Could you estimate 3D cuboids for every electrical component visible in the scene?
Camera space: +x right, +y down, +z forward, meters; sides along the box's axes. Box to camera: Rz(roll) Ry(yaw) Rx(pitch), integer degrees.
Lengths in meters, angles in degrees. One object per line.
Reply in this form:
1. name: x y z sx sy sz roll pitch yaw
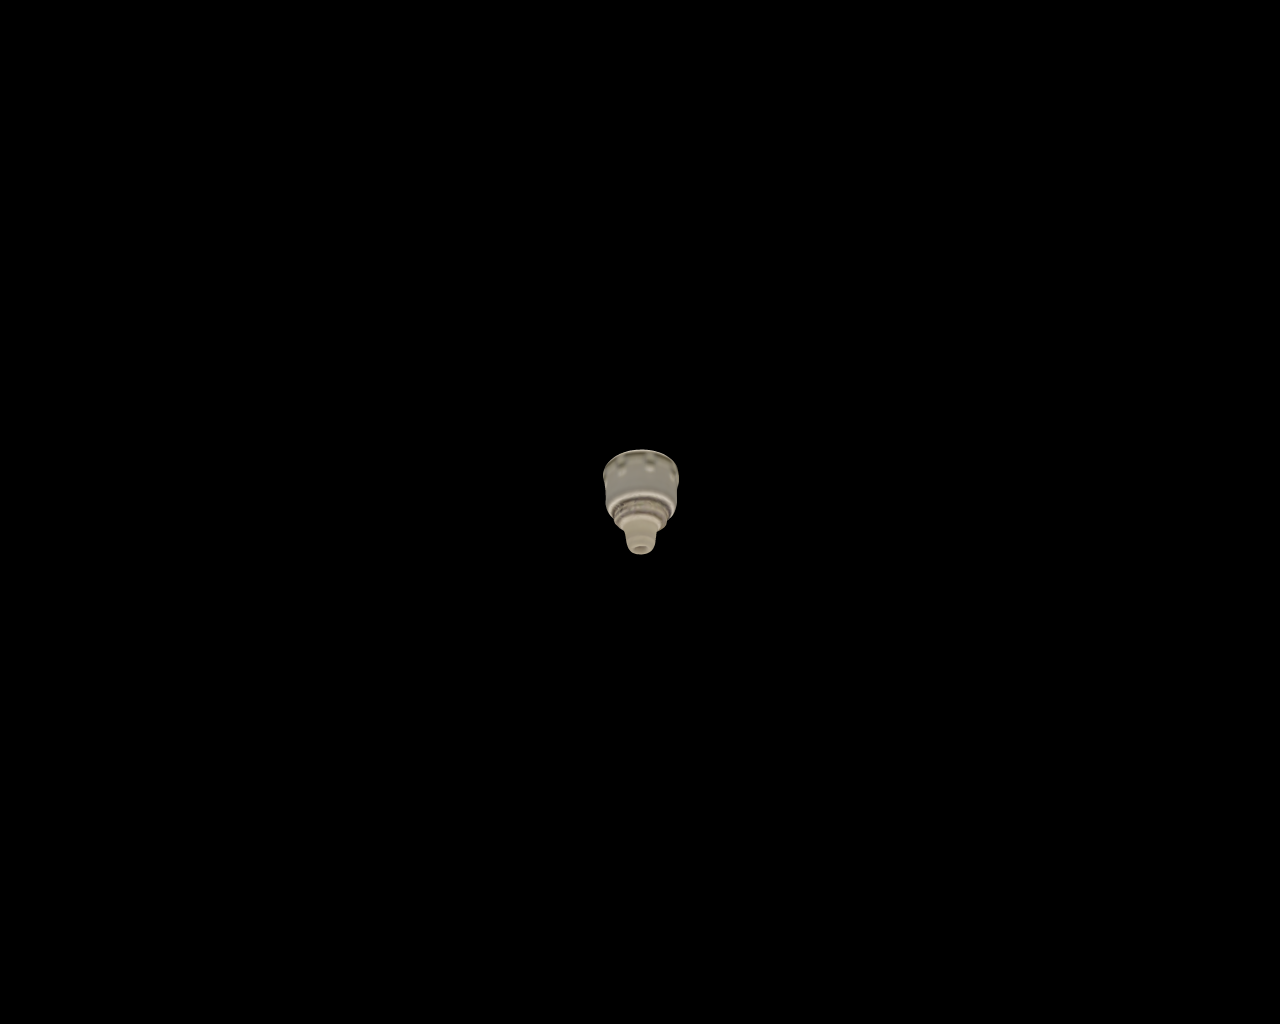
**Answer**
1. electrical component: 0.001 -0.003 0.650 0.048 0.062 0.048 0 -33 0
